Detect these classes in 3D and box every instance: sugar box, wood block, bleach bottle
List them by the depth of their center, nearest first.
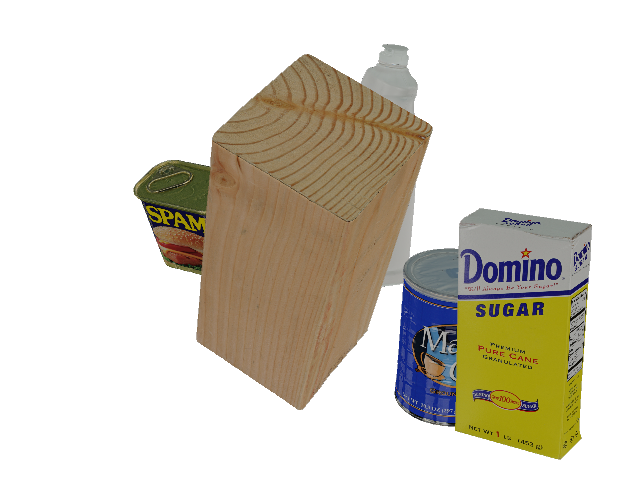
[{"bbox_3d":[-0.011,0.002,0.652,0.091,0.090,0.206,33,-35,15],"label":"wood block"},{"bbox_3d":[0.151,0.069,0.809,0.093,0.176,0.048,9,22,33],"label":"sugar box"},{"bbox_3d":[0.068,-0.084,1.158,0.067,0.251,0.103,-5,24,-31],"label":"bleach bottle"}]

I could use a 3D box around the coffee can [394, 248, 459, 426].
[{"bbox_3d":[0.126,0.092,1.028,0.103,0.140,0.103,2,25,-1],"label":"coffee can"}]

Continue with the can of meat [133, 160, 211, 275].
[{"bbox_3d":[-0.106,-0.017,0.945,0.102,0.084,0.057,13,46,30],"label":"can of meat"}]
